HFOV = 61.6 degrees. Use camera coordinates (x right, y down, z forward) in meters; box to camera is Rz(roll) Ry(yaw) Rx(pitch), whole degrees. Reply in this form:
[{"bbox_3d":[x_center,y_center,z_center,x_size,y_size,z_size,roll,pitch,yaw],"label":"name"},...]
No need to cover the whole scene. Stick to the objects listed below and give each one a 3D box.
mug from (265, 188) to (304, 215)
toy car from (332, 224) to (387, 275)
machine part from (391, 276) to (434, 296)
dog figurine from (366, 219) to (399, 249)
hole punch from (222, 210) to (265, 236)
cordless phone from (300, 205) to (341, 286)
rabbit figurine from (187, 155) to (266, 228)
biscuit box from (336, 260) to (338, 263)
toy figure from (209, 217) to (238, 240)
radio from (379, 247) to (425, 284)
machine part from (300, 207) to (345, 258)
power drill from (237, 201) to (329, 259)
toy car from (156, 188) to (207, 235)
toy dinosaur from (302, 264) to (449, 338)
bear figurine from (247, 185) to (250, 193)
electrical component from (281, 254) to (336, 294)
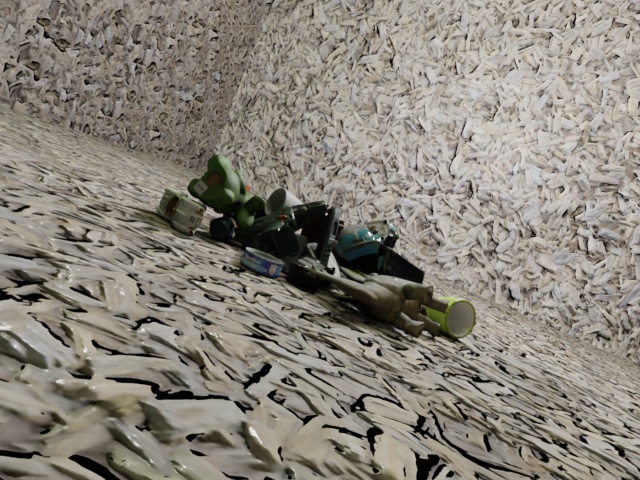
[{"bbox_3d":[-0.081,-0.065,1.396,0.107,0.109,0.081,29,-24,-36],"label":"mug"},{"bbox_3d":[0.087,0.018,1.199,0.109,0.103,0.161,-17,-27,2],"label":"toy car"},{"bbox_3d":[0.216,0.140,1.358,0.079,0.079,0.243,27,6,41],"label":"machine part"},{"bbox_3d":[0.184,0.042,1.728,0.192,0.108,0.219,-17,-38,19],"label":"dog figurine"},{"bbox_3d":[-0.192,-0.042,1.423,0.142,0.115,0.092,21,39,-9],"label":"hole punch"},{"bbox_3d":[0.018,0.012,1.235,0.089,0.184,0.146,20,4,21],"label":"cordless phone"},{"bbox_3d":[-0.196,-0.103,1.272,0.159,0.121,0.170,34,-1,35],"label":"rabbit figurine"},{"bbox_3d":[0.070,0.073,1.498,0.063,0.059,0.202,33,10,31],"label":"biscuit box"},{"bbox_3d":[-0.232,-0.028,1.315,0.064,0.058,0.154,63,2,-4],"label":"toy figure"},{"bbox_3d":[0.180,0.083,1.455,0.131,0.073,0.229,4,-17,39],"label":"radio"},{"bbox_3d":[-0.003,-0.004,1.389,0.056,0.179,0.179,18,6,-22],"label":"machine part"},{"bbox_3d":[-0.086,-0.026,1.252,0.232,0.085,0.207,-17,23,4],"label":"power drill"},{"bbox_3d":[-0.320,-0.068,1.230,0.056,0.073,0.202,23,3,-39],"label":"toy car"},{"bbox_3d":[0.129,0.119,1.089,0.199,0.105,0.470,16,-8,30],"label":"toy dinosaur"},{"bbox_3d":[-0.175,-0.079,1.644,0.196,0.132,0.120,8,-28,-19],"label":"bear figurine"},{"bbox_3d":[-0.036,0.063,1.135,0.119,0.047,0.075,28,23,26],"label":"electrical component"}]
